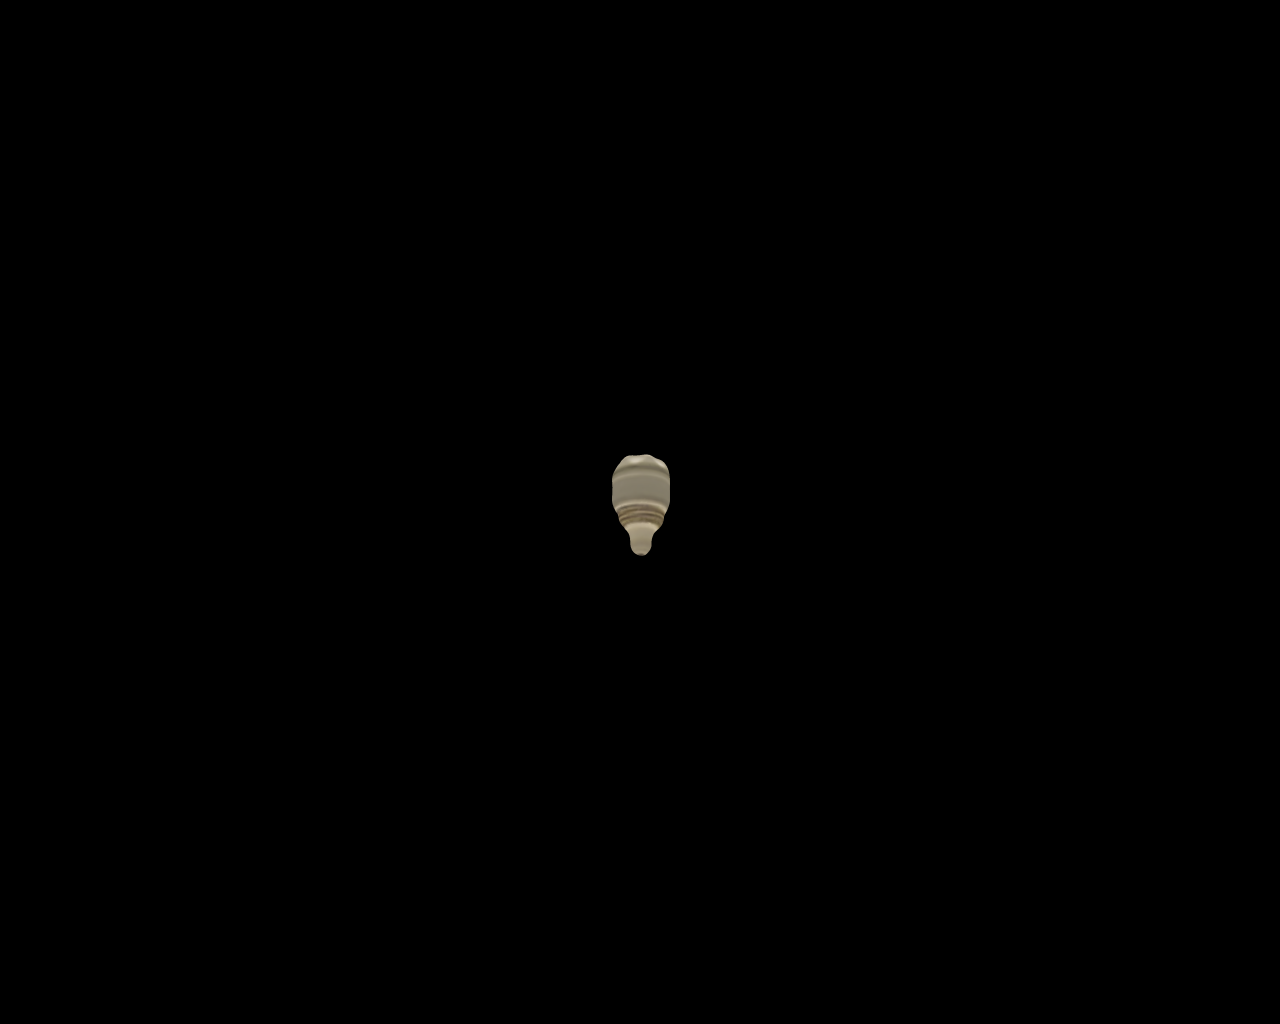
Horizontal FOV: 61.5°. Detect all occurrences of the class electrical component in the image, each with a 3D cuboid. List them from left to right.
[{"bbox_3d":[0.001,-0.003,0.650,0.035,0.061,0.035,0,-21,0],"label":"electrical component"}]
